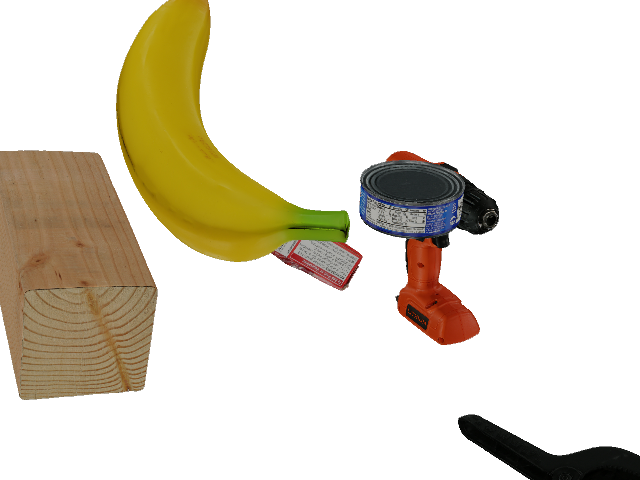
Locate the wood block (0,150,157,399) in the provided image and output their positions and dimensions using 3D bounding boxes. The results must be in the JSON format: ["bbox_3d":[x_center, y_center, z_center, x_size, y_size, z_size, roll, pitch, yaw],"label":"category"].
[{"bbox_3d":[-0.193,0.017,0.802,0.090,0.091,0.206,-1,30,-24],"label":"wood block"}]

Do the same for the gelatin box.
[{"bbox_3d":[-0.026,-0.007,0.687,0.089,0.030,0.073,31,3,-34],"label":"gelatin box"}]

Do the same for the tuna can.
[{"bbox_3d":[0.075,-0.034,0.878,0.086,0.034,0.086,2,27,-1],"label":"tuna can"}]

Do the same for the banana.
[{"bbox_3d":[-0.055,-0.050,0.470,0.069,0.037,0.198,-13,45,-18],"label":"banana"}]

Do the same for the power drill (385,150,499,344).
[{"bbox_3d":[0.129,0.011,1.122,0.057,0.188,0.185,-14,26,-21],"label":"power drill"}]

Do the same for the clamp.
[{"bbox_3d":[0.195,0.214,0.873,0.210,0.036,0.164,3,38,24],"label":"clamp"}]
